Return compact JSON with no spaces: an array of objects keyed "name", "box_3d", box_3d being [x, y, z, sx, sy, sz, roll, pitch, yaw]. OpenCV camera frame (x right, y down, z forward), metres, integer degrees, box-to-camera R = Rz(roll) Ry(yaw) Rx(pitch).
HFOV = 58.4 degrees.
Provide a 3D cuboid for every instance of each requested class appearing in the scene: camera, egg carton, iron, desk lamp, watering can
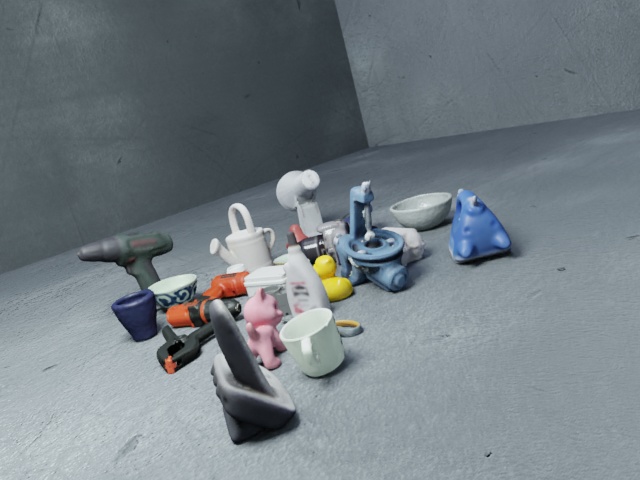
[{"name":"camera","box_3d":[0.013,0.005,1.431,0.136,0.101,0.143,-13,13,7]},{"name":"egg carton","box_3d":[0.160,0.017,1.291,0.107,0.069,0.149,-24,16,-34]},{"name":"iron","box_3d":[0.319,-0.046,1.218,0.118,0.141,0.258,-13,13,6]},{"name":"desk lamp","box_3d":[-0.033,-0.101,1.672,0.118,0.214,0.202,-20,14,-21]},{"name":"watering can","box_3d":[-0.194,0.003,1.460,0.100,0.194,0.173,-6,16,34]}]

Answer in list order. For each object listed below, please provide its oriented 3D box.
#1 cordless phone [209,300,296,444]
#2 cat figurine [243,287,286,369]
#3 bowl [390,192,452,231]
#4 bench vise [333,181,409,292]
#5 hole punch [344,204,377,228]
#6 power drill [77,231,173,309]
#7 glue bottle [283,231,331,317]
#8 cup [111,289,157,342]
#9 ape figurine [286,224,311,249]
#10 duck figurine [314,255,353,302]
[{"name":"cordless phone","box_3d":[-0.106,0.154,0.762,0.094,0.185,0.147,-19,14,-17]},{"name":"cat figurine","box_3d":[-0.099,0.140,0.959,0.067,0.118,0.128,-12,14,13]},{"name":"bowl","box_3d":[0.271,-0.068,1.508,0.167,0.075,0.167,-14,13,4]},{"name":"bench vise","box_3d":[0.075,-0.007,1.153,0.206,0.220,0.122,-2,19,44]},{"name":"hole punch","box_3d":[0.105,-0.049,1.577,0.101,0.091,0.108,-14,13,2]},{"name":"power drill","box_3d":[-0.451,0.079,1.397,0.075,0.208,0.230,-1,19,45]},{"name":"glue bottle","box_3d":[-0.036,0.066,1.076,0.078,0.173,0.037,-8,15,28]},{"name":"cup","box_3d":[-0.383,0.162,1.231,0.091,0.095,0.118,-12,14,12]},{"name":"ape figurine","box_3d":[-0.056,0.001,1.541,0.077,0.092,0.076,-12,14,12]},{"name":"duck figurine","box_3d":[0.019,0.074,1.172,0.078,0.086,0.104,-21,15,-25]}]
